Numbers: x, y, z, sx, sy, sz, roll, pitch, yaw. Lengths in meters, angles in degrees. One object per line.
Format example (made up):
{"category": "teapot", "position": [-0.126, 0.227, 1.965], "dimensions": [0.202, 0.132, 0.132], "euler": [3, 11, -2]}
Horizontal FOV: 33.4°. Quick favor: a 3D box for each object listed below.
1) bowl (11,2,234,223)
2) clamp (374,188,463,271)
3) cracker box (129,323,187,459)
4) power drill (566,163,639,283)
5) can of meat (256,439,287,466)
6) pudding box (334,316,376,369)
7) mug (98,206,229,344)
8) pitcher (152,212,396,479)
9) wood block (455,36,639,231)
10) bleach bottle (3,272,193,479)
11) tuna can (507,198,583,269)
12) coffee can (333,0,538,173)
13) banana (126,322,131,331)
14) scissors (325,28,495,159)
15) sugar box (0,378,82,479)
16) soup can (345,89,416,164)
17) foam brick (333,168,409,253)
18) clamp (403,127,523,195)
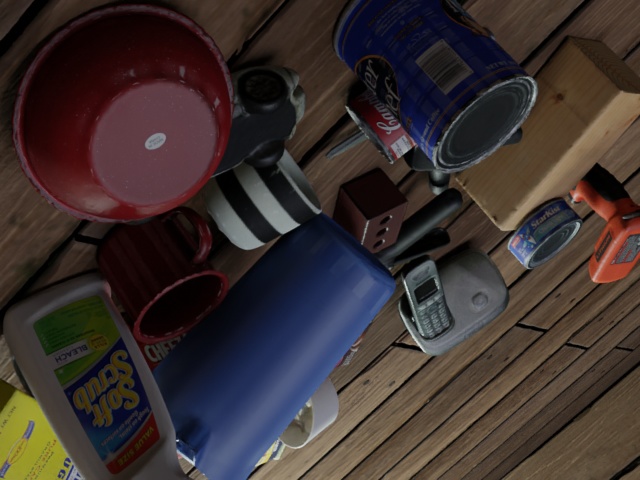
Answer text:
{"category": "bowl", "position": [-0.121, -0.074, 0.720], "dimensions": [0.161, 0.055, 0.162], "euler": [-15, 123, -25]}
{"category": "clamp", "position": [0.073, 0.020, 1.230], "dimensions": [0.210, 0.036, 0.164], "euler": [-31, 164, 0]}
{"category": "cracker box", "position": [-0.152, 0.159, 1.138], "dimensions": [0.163, 0.072, 0.214], "euler": [-17, 147, -38]}
{"category": "power drill", "position": [0.311, -0.042, 1.273], "dimensions": [0.057, 0.188, 0.185], "euler": [-10, 142, -25]}
{"category": "can of meat", "position": [-0.092, 0.266, 1.422], "dimensions": [0.083, 0.057, 0.102], "euler": [-18, 148, -32]}
{"category": "pudding box", "position": [0.015, 0.116, 1.315], "dimensions": [0.089, 0.039, 0.114], "euler": [-14, 139, -41]}
{"category": "mug", "position": [-0.132, 0.021, 0.911], "dimensions": [0.093, 0.081, 0.117], "euler": [-8, 143, -48]}
{"category": "pitcher", "position": [-0.047, 0.093, 0.977], "dimensions": [0.243, 0.149, 0.144], "euler": [-49, 135, 5]}
{"category": "wood block", "position": [0.259, -0.114, 1.188], "dimensions": [0.090, 0.091, 0.206], "euler": [-6, 141, -49]}
{"category": "bleach bottle", "position": [-0.166, 0.147, 0.882], "dimensions": [0.102, 0.251, 0.068], "euler": [-23, 152, -29]}
{"category": "tuna can", "position": [0.259, -0.006, 1.224], "dimensions": [0.086, 0.034, 0.086], "euler": [-32, 156, -16]}
{"category": "coffee can", "position": [0.091, -0.139, 0.862], "dimensions": [0.102, 0.140, 0.103], "euler": [-30, 154, -16]}
{"category": "banana", "position": [-0.244, 0.150, 1.046], "dimensions": [0.069, 0.037, 0.198], "euler": [-30, 158, -49]}
{"category": "scissors", "position": [0.094, -0.143, 1.010], "dimensions": [0.201, 0.016, 0.096], "euler": [-25, 151, -26]}
{"category": "sugar box", "position": [-0.264, 0.200, 0.977], "dimensions": [0.093, 0.048, 0.176], "euler": [-59, 145, -15]}
{"category": "soup can", "position": [0.083, -0.126, 0.960], "dimensions": [0.102, 0.068, 0.068], "euler": [-39, 155, 2]}
{"category": "foam brick", "position": [0.051, -0.026, 1.111], "dimensions": [0.053, 0.051, 0.078], "euler": [-27, 153, -23]}
{"category": "clamp", "position": [0.130, -0.091, 1.122], "dimensions": [0.171, 0.039, 0.120], "euler": [6, 135, -50]}
